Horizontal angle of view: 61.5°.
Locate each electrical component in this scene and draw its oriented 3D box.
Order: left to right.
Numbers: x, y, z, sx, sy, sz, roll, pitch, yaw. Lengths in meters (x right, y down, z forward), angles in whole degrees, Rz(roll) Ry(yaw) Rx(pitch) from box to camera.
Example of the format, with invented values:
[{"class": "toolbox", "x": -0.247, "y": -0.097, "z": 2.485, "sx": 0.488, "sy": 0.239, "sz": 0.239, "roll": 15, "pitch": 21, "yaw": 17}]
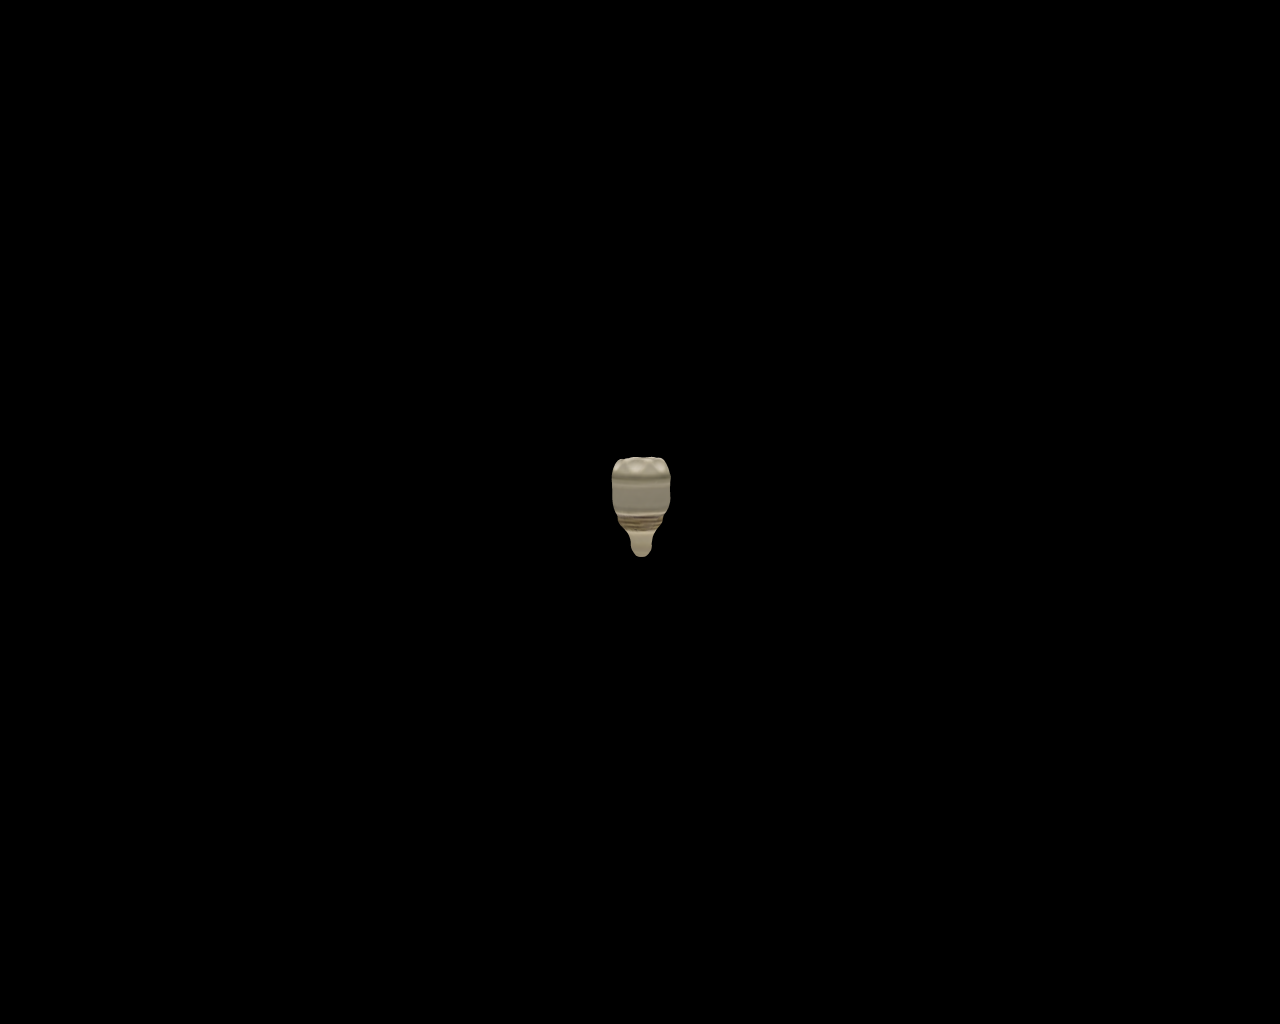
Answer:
[{"class": "electrical component", "x": 0.001, "y": -0.003, "z": 0.650, "sx": 0.035, "sy": 0.061, "sz": 0.035, "roll": 0, "pitch": 7, "yaw": 0}]
